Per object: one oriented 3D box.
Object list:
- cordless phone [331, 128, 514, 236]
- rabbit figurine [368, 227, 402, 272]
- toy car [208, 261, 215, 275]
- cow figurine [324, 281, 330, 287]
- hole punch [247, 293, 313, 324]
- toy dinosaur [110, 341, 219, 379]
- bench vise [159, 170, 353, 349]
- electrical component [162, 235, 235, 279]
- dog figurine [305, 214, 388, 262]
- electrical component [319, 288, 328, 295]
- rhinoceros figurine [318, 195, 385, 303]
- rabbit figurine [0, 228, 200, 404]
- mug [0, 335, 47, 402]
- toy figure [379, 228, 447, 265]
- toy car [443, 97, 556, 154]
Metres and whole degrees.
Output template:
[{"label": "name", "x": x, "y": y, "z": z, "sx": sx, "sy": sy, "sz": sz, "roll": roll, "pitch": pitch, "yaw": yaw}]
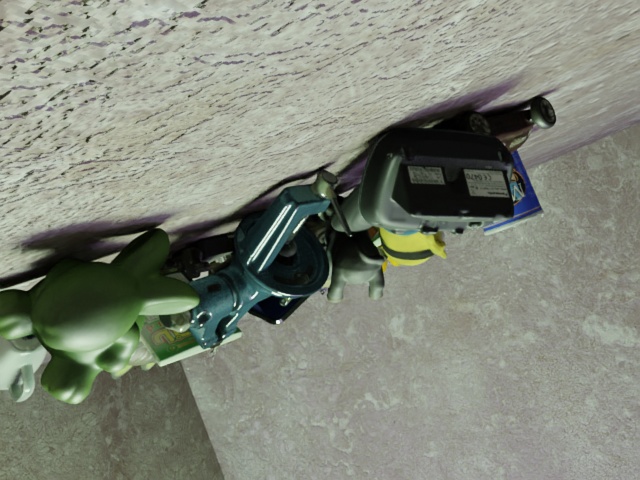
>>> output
[{"label": "cordless phone", "x": 0.097, "y": -0.037, "z": 0.559, "sx": 0.146, "sy": 0.088, "sz": 0.184, "roll": 0, "pitch": 163, "yaw": -19}, {"label": "rabbit figurine", "x": 0.096, "y": 0.014, "z": 1.101, "sx": 0.122, "sy": 0.162, "sz": 0.173, "roll": -29, "pitch": 153, "yaw": -5}, {"label": "toy car", "x": -0.138, "y": 0.055, "z": 0.920, "sx": 0.103, "sy": 0.109, "sz": 0.162, "roll": 13, "pitch": 165, "yaw": -42}, {"label": "cow figurine", "x": -0.036, "y": 0.046, "z": 1.041, "sx": 0.194, "sy": 0.085, "sz": 0.127, "roll": 22, "pitch": 130, "yaw": -42}, {"label": "hole punch", "x": -0.075, "y": 0.045, "z": 0.765, "sx": 0.116, "sy": 0.092, "sz": 0.142, "roll": 11, "pitch": -130, "yaw": 49}, {"label": "toy dinosaur", "x": -0.268, "y": 0.153, "z": 0.878, "sx": 0.199, "sy": 0.105, "sz": 0.471, "roll": -26, "pitch": 155, "yaw": 18}, {"label": "bench vise", "x": -0.064, "y": 0.016, "z": 0.588, "sx": 0.223, "sy": 0.129, "sz": 0.240, "roll": -7, "pitch": 147, "yaw": -42}, {"label": "electrical component", "x": -0.149, "y": 0.024, "z": 0.706, "sx": 0.078, "sy": 0.045, "sz": 0.102, "roll": -25, "pitch": 176, "yaw": 24}, {"label": "dog figurine", "x": -0.001, "y": -0.007, "z": 0.892, "sx": 0.190, "sy": 0.121, "sz": 0.172, "roll": 4, "pitch": 157, "yaw": -46}, {"label": "electrical component", "x": -0.016, "y": 0.044, "z": 1.137, "sx": 0.134, "sy": 0.058, "sz": 0.115, "roll": 25, "pitch": 114, "yaw": -28}, {"label": "rhinoceros figurine", "x": 0.034, "y": 0.002, "z": 0.700, "sx": 0.073, "sy": 0.112, "sz": 0.190, "roll": -6, "pitch": -154, "yaw": -4}, {"label": "rabbit figurine", "x": -0.186, "y": 0.064, "z": 0.462, "sx": 0.159, "sy": 0.121, "sz": 0.170, "roll": -27, "pitch": -178, "yaw": -25}, {"label": "mug", "x": -0.411, "y": 0.157, "z": 0.724, "sx": 0.081, "sy": 0.109, "sz": 0.107, "roll": 1, "pitch": 149, "yaw": -45}, {"label": "toy figure", "x": 0.108, "y": -0.034, "z": 0.681, "sx": 0.089, "sy": 0.082, "sz": 0.180, "roll": -4, "pitch": 151, "yaw": 21}, {"label": "toy car", "x": 0.191, "y": -0.115, "z": 0.611, "sx": 0.202, "sy": 0.053, "sz": 0.089, "roll": -17, "pitch": 171, "yaw": -38}]
